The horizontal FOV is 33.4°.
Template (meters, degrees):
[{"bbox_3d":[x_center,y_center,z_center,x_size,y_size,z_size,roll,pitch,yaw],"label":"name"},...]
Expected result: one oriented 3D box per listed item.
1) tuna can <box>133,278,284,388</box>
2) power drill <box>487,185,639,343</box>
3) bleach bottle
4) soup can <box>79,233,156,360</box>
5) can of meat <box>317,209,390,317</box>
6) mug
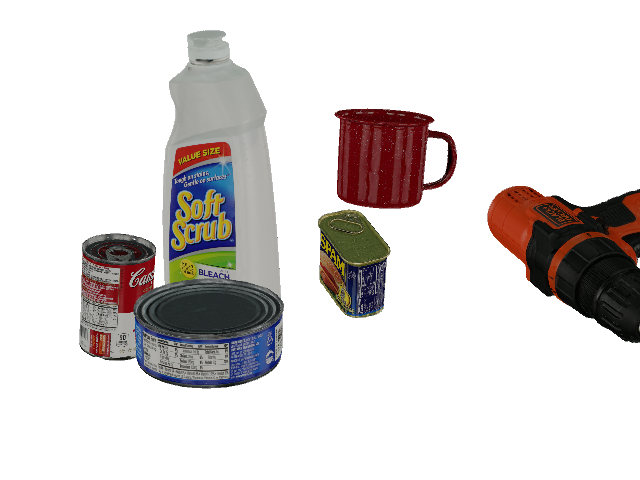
[{"bbox_3d":[-0.064,0.052,0.614,0.086,0.034,0.086,1,19,0],"label":"tuna can"},{"bbox_3d":[0.232,0.000,0.731,0.187,0.057,0.185,-10,29,-18],"label":"power drill"},{"bbox_3d":[-0.086,-0.040,0.844,0.103,0.251,0.068,11,27,27],"label":"bleach bottle"},{"bbox_3d":[-0.191,0.053,1.001,0.068,0.102,0.068,6,21,-3],"label":"soup can"},{"bbox_3d":[0.036,0.028,1.225,0.057,0.084,0.102,-14,38,-19],"label":"can of meat"},{"bbox_3d":[0.070,-0.077,1.004,0.117,0.081,0.093,2,14,-2],"label":"mug"}]
